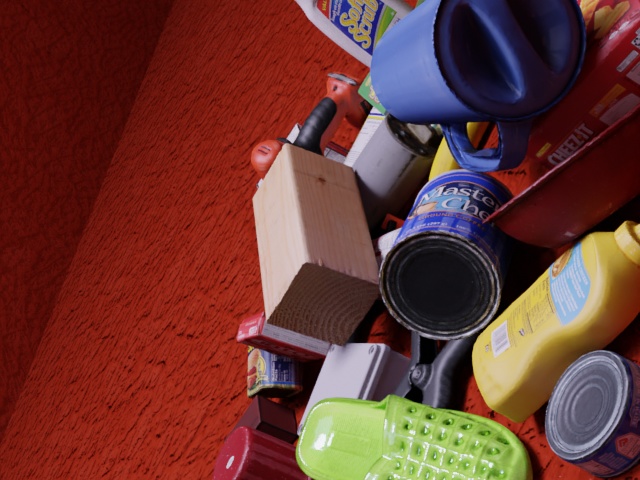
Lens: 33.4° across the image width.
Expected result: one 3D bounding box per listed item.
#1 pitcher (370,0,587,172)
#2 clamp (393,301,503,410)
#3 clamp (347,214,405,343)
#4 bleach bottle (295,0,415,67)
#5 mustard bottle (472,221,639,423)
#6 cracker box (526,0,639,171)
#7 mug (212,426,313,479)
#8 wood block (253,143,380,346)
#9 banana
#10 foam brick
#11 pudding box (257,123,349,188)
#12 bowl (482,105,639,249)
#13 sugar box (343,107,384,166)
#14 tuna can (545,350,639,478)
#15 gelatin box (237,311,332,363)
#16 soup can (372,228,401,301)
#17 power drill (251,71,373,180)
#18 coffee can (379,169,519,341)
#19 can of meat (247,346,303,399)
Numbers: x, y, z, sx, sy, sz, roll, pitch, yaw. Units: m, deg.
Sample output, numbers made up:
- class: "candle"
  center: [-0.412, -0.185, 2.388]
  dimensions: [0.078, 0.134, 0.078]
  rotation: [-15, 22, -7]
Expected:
- class: "pitcher"
  center: [0.128, -0.155, 0.967]
  dimensions: [0.149, 0.145, 0.243]
  rotation: [-54, 11, -6]
- class: "clamp"
  center: [0.099, 0.123, 0.990]
  dimensions: [0.171, 0.039, 0.120]
  rotation: [-63, 21, -6]
- class: "clamp"
  center: [0.037, 0.065, 1.218]
  dimensions: [0.210, 0.036, 0.165]
  rotation: [-64, 21, 6]
- class: "bleach bottle"
  center: [0.032, -0.294, 1.368]
  dimensions: [0.103, 0.250, 0.068]
  rotation: [-57, 21, 15]
- class: "mustard bottle"
  center: [0.197, 0.050, 0.819]
  dimensions: [0.192, 0.058, 0.096]
  rotation: [-51, 16, 30]
- class: "cracker box"
  center: [0.243, -0.181, 0.979]
  dimensions: [0.164, 0.072, 0.213]
  rotation: [-50, 23, 33]
- class: "mug"
  center: [-0.069, 0.255, 1.172]
  dimensions: [0.117, 0.081, 0.093]
  rotation: [-14, 52, 64]
- class: "wood block"
  center: [-0.007, 0.001, 1.125]
  dimensions: [0.090, 0.090, 0.206]
  rotation: [-58, 25, 31]
- class: "banana"
  center: [0.157, -0.100, 1.139]
  dimensions: [0.070, 0.037, 0.197]
  rotation: [-2, 62, 56]
- class: "foam brick"
  center: [-0.069, 0.232, 1.246]
  dimensions: [0.078, 0.051, 0.053]
  rotation: [-55, 23, 21]
- class: "pudding box"
  center: [-0.021, -0.093, 1.478]
  dimensions: [0.114, 0.090, 0.039]
  rotation: [-56, 22, 19]
- class: "bowl"
  center: [0.209, -0.041, 0.849]
  dimensions: [0.162, 0.055, 0.162]
  rotation: [-36, -5, -4]
- class: "sugar box"
  center: [0.082, -0.125, 1.338]
  dimensions: [0.176, 0.048, 0.093]
  rotation: [-59, 21, -1]
- class: "tuna can"
  center: [0.200, 0.123, 0.758]
  dimensions: [0.086, 0.033, 0.086]
  rotation: [-50, 24, 31]
- class: "gelatin box"
  center: [-0.039, 0.110, 1.185]
  dimensions: [0.073, 0.089, 0.030]
  rotation: [-25, 48, 65]
- class: "soup can"
  center: [0.089, 0.022, 1.102]
  dimensions: [0.102, 0.068, 0.068]
  rotation: [-24, 43, 59]
- class: "power drill"
  center: [0.007, -0.110, 1.387]
  dimensions: [0.057, 0.184, 0.187]
  rotation: [25, 70, 36]
- class: "coffee can"
  center: [0.118, 0.010, 0.937]
  dimensions: [0.103, 0.103, 0.140]
  rotation: [-50, 3, 30]
- class: "can of meat"
  center: [-0.054, 0.142, 1.270]
  dimensions: [0.102, 0.057, 0.084]
  rotation: [135, 136, -68]
